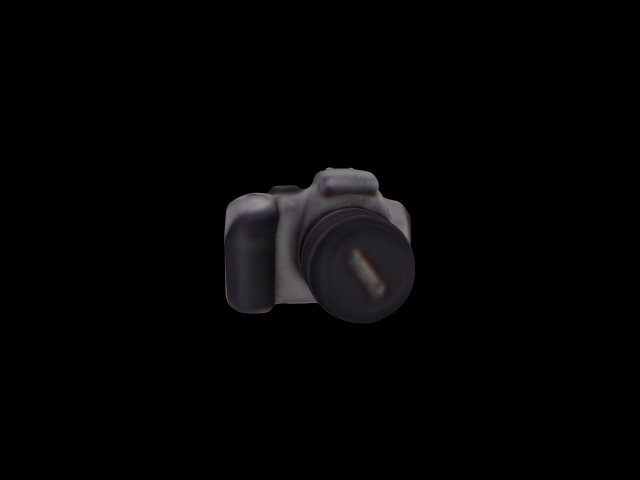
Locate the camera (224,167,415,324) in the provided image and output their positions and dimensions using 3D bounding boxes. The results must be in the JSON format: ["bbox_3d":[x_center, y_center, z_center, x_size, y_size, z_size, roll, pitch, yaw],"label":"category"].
[{"bbox_3d":[0.004,0.001,0.400,0.143,0.101,0.136,-1,9,-7],"label":"camera"}]
